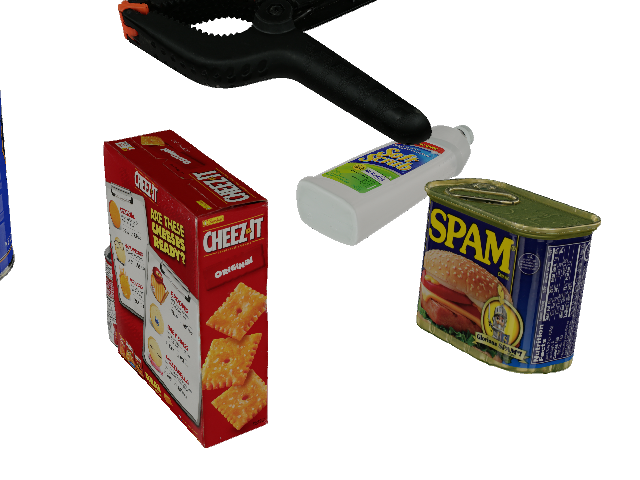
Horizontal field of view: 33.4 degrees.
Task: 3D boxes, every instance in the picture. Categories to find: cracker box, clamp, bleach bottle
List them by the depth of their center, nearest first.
[{"bbox_3d":[-0.023,-0.125,0.670,0.210,0.164,0.036,-1,-35,0],"label":"clamp"},{"bbox_3d":[-0.110,0.036,0.884,0.072,0.214,0.164,-17,34,-31],"label":"cracker box"},{"bbox_3d":[0.093,-0.084,1.301,0.103,0.068,0.250,28,46,35],"label":"bleach bottle"}]

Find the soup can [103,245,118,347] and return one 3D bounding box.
[{"bbox_3d":[-0.192,0.058,1.126,0.068,0.102,0.068,2,23,-1],"label":"soup can"}]

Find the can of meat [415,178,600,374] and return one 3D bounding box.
[{"bbox_3d":[0.099,0.018,0.592,0.057,0.084,0.102,-7,20,-32],"label":"can of meat"}]

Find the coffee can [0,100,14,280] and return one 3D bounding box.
[{"bbox_3d":[-0.221,-0.049,0.572,0.103,0.140,0.103,3,26,-2],"label":"coffee can"}]
